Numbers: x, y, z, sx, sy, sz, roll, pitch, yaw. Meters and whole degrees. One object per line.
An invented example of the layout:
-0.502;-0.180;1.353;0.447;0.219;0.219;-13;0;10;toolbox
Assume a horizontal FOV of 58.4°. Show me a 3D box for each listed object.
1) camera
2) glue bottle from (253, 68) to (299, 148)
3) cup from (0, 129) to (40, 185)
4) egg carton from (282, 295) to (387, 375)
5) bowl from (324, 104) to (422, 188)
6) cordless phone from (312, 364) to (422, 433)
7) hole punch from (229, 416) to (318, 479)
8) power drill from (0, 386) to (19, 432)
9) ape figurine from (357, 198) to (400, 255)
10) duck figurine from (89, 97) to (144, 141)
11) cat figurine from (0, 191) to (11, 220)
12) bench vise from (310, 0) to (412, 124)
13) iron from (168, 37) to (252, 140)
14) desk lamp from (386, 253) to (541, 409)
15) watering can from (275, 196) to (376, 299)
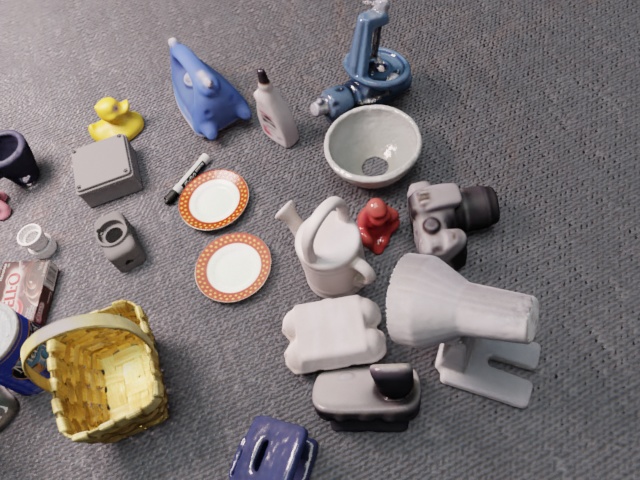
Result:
0.211;-0.035;0.894;0.136;0.101;0.143;-11;59;3;camera
-0.086;-0.240;1.018;0.078;0.173;0.037;34;71;25;glue bottle
-0.585;-0.136;1.088;0.091;0.095;0.118;6;62;13;cup
0.020;0.140;0.844;0.150;0.069;0.107;-11;59;3;egg carton
0.093;-0.149;0.994;0.167;0.075;0.167;-4;60;7;bowl
0.058;0.187;0.744;0.147;0.185;0.094;-6;60;6;cordless phone
-0.067;0.294;0.758;0.101;0.091;0.109;14;64;17;hole punch
-0.533;0.215;0.812;0.229;0.209;0.076;34;71;25;power drill
0.091;-0.033;0.918;0.078;0.092;0.076;-22;59;-3;ape figurine
-0.410;-0.240;1.123;0.104;0.086;0.077;-23;59;-4;duck figurine
-0.658;-0.067;1.047;0.128;0.118;0.067;-33;60;-9;cat figurine
0.078;-0.291;0.993;0.121;0.220;0.208;29;69;23;bench vise
-0.242;-0.317;1.107;0.119;0.142;0.257;-34;61;-10;iron
0.193;0.114;0.746;0.202;0.214;0.118;15;64;17;desk lamp
0.006;0.005;0.851;0.172;0.194;0.101;13;63;16;watering can
